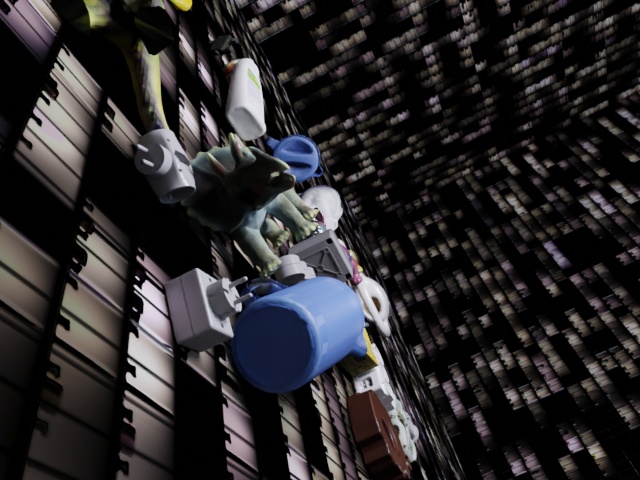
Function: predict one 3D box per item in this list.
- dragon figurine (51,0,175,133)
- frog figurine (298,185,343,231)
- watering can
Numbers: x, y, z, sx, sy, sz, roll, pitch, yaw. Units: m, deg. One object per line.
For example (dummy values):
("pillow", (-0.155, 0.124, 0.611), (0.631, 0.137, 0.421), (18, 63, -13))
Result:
("dragon figurine", (-0.255, -0.309, 0.674), (0.247, 0.122, 0.402), (-115, -168, -62))
("frog figurine", (0.005, -0.076, 1.515), (0.137, 0.121, 0.162), (11, 55, -39))
("watering can", (0.150, 0.161, 1.711), (0.352, 0.104, 0.222), (64, 6, 15))
